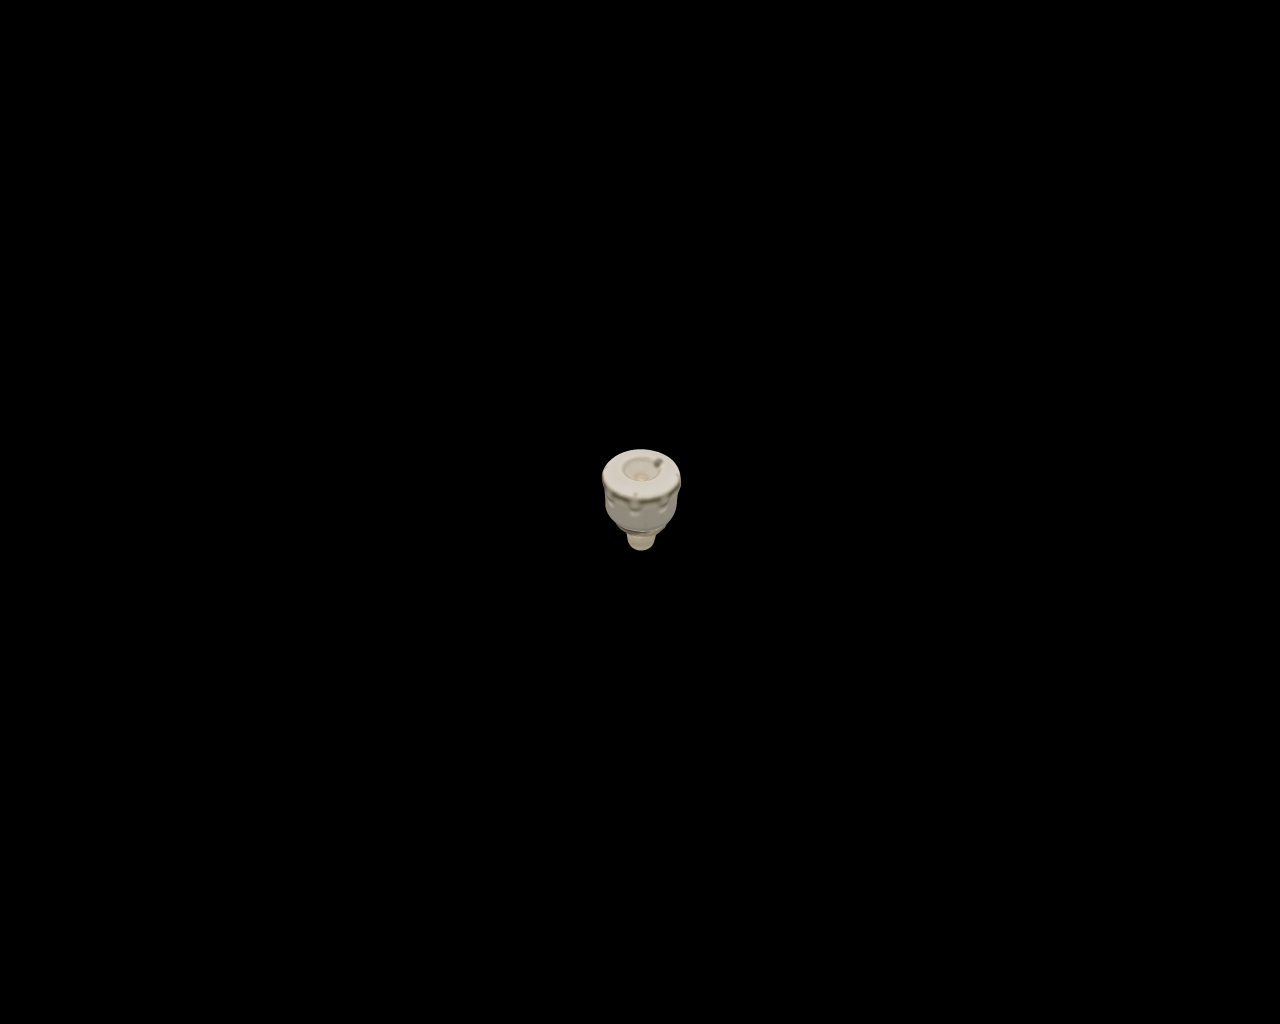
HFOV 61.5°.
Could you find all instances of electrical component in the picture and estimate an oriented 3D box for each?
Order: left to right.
[{"bbox_3d":[0.001,-0.003,0.650,0.048,0.062,0.048,0,40,0],"label":"electrical component"}]
